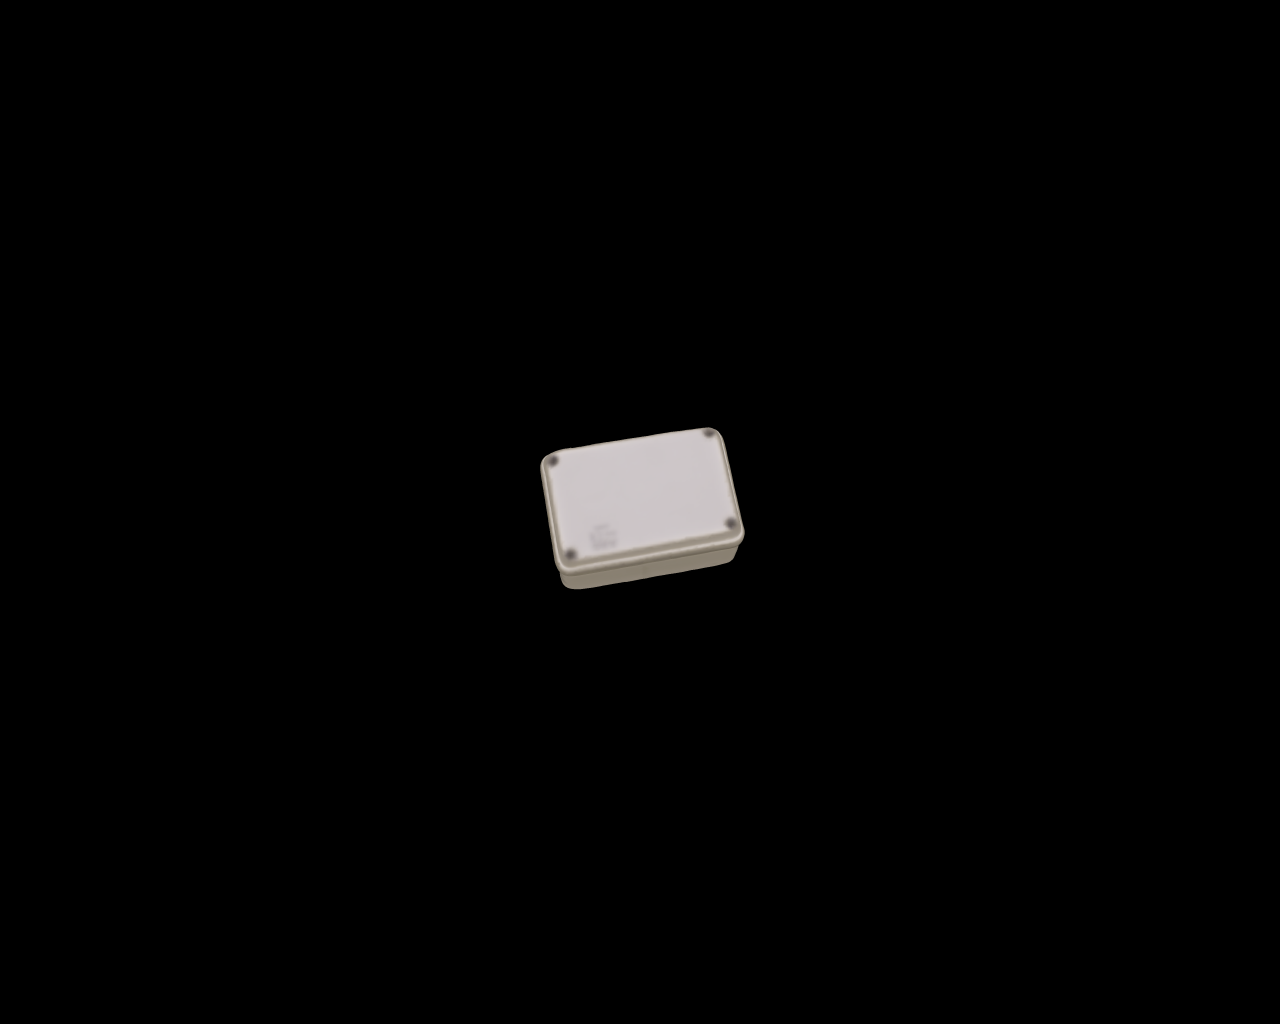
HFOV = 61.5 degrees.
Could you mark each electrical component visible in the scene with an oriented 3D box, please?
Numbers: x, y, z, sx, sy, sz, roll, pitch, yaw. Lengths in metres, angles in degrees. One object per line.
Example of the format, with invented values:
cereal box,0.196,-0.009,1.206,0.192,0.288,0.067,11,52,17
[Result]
electrical component,0.001,-0.003,0.650,0.113,0.078,0.057,-10,-20,-3
